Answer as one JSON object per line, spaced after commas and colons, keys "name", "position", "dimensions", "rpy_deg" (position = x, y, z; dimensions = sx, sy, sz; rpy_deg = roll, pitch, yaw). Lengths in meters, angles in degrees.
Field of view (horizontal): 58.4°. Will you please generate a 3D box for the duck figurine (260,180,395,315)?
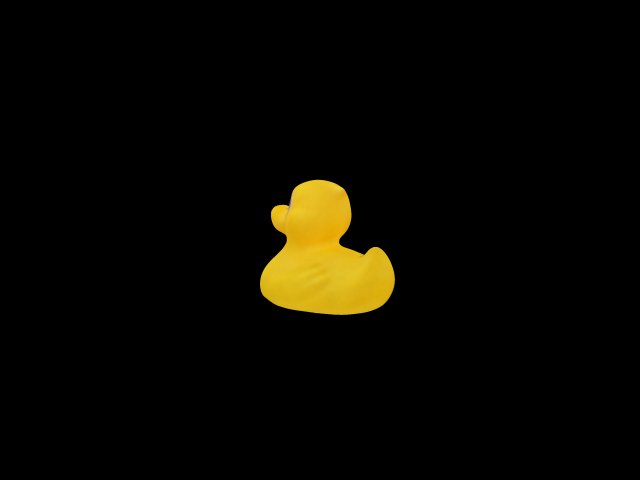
{"name": "duck figurine", "position": [0.004, 0.001, 0.400], "dimensions": [0.104, 0.086, 0.078], "rpy_deg": [8, 13, 39]}
